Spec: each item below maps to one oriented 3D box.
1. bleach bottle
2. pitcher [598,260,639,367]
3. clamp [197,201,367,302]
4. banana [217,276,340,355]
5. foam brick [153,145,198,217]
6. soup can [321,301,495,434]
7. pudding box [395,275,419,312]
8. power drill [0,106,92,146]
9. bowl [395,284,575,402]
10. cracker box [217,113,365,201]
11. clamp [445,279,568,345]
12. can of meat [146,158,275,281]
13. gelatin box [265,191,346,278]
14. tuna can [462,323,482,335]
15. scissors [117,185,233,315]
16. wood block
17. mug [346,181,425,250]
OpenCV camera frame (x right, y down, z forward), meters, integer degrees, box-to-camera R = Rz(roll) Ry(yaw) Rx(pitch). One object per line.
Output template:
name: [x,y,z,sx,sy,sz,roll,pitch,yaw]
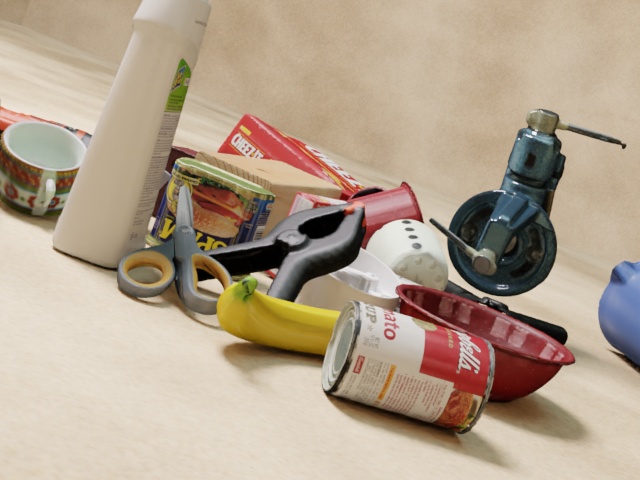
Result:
bleach bottle: [-0.141,-0.106,0.859,0.068,0.251,0.102,21,9,0]
pitcher: [0.435,0.122,1.246,0.149,0.145,0.243,6,14,-7]
clamp: [-0.033,0.011,0.890,0.120,0.039,0.171,26,41,30]
banana: [-0.012,0.063,0.780,0.070,0.037,0.197,-2,-14,40]
foam brick: [-0.144,-0.056,1.130,0.053,0.078,0.051,22,10,23]
soup can: [0.060,0.087,0.735,0.102,0.068,0.068,18,9,-10]
pudding box: [0.058,0.053,1.049,0.090,0.039,0.113,22,7,15]
power drill: [-0.281,-0.090,1.099,0.184,0.057,0.187,17,6,-1]
bowl: [0.130,0.093,0.903,0.162,0.055,0.162,20,9,-3]
cracker box: [-0.013,-0.071,1.359,0.164,0.072,0.213,41,10,21]
clamp: [0.195,0.086,1.163,0.164,0.036,0.210,21,5,9]
can of meat: [-0.100,-0.021,0.986,0.102,0.084,0.057,23,9,16]
gelatin box: [-0.007,0.001,1.045,0.030,0.089,0.073,30,13,36]
tuna can: [0.137,0.089,1.015,0.086,0.034,0.086,20,8,-3]
scissors: [-0.127,0.000,0.859,0.096,0.016,0.202,2,29,-25]
wood block: [-0.063,-0.034,1.142,0.091,0.090,0.205,24,9,19]
mug: [0.066,-0.021,1.225,0.081,0.093,0.117,-14,46,-8]
